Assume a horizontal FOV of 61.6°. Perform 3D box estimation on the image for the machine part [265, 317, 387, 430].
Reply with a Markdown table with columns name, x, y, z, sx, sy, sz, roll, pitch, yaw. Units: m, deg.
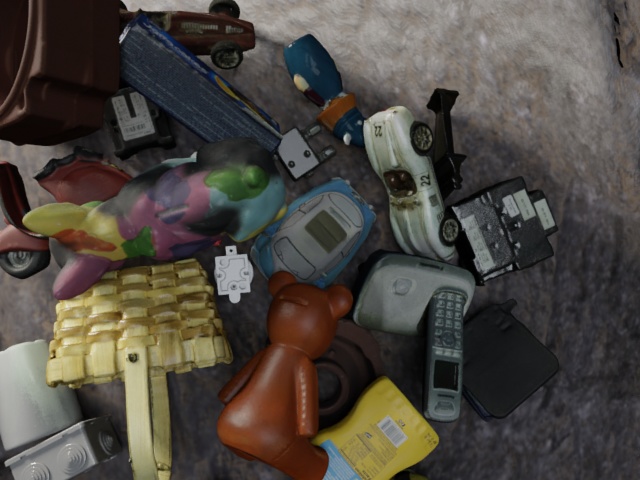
| name | x | y | z | sx | sy | sz | roll | pitch | yaw |
| --- | --- | --- | --- | --- | --- | --- | --- | --- | --- |
| machine part | 0.001 | 0.179 | 0.661 | 0.179 | 0.056 | 0.179 | 0 | 90 | -7 |

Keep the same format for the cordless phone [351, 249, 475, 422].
| name | x | y | z | sx | sy | sz | roll | pitch | yaw |
| --- | --- | --- | --- | --- | --- | --- | --- | --- | --- |
| cordless phone | 0.105 | 0.112 | 0.625 | 0.146 | 0.089 | 0.184 | 12 | 69 | -22 |

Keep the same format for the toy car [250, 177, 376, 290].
| name | x | y | z | sx | sy | sz | roll | pitch | yaw |
| --- | --- | --- | --- | --- | --- | --- | --- | --- | --- |
| toy car | -0.001 | -0.002 | 0.643 | 0.161 | 0.103 | 0.109 | -42 | 95 | -5 |

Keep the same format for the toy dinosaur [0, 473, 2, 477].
| name | x | y | z | sx | sy | sz | roll | pitch | yaw |
| --- | --- | --- | --- | --- | --- | --- | --- | --- | --- |
| toy dinosaur | -0.437 | 0.170 | 0.579 | 0.192 | 0.131 | 0.404 | 6 | 83 | -19 |

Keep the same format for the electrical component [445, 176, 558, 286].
| name | x | y | z | sx | sy | sz | roll | pitch | yaw |
| --- | --- | --- | --- | --- | --- | --- | --- | --- | --- |
| electrical component | 0.237 | -0.015 | 0.696 | 0.134 | 0.058 | 0.114 | -21 | 93 | -8 |

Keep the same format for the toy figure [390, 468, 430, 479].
| name | x | y | z | sx | sy | sz | roll | pitch | yaw |
| --- | --- | --- | --- | --- | --- | --- | --- | --- | --- |
| toy figure | 0.058 | 0.333 | 0.645 | 0.180 | 0.089 | 0.082 | -7 | 108 | -11 |

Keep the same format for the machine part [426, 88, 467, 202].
| name | x | y | z | sx | sy | sz | roll | pitch | yaw |
| --- | --- | --- | --- | --- | --- | --- | --- | --- | --- |
| machine part | 0.159 | -0.121 | 0.682 | 0.039 | 0.084 | 0.139 | 0 | 79 | 0 |

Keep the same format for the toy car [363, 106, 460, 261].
| name | x | y | z | sx | sy | sz | roll | pitch | yaw |
| --- | --- | --- | --- | --- | --- | --- | --- | --- | --- |
| toy car | 0.111 | -0.061 | 0.655 | 0.056 | 0.074 | 0.201 | -27 | 106 | -31 |

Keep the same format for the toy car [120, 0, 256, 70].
| name | x | y | z | sx | sy | sz | roll | pitch | yaw |
| --- | --- | --- | --- | --- | --- | --- | --- | --- | --- |
| toy car | -0.179 | -0.249 | 0.640 | 0.202 | 0.053 | 0.089 | -3 | 63 | -6 |

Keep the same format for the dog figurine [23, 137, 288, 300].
| name | x | y | z | sx | sy | sz | roll | pitch | yaw |
| --- | --- | --- | --- | --- | --- | --- | --- | --- | --- |
| dog figurine | -0.165 | -0.022 | 0.536 | 0.219 | 0.192 | 0.108 | -29 | 105 | -41 |

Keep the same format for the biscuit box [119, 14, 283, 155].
| name | x | y | z | sx | sy | sz | roll | pitch | yaw |
| --- | --- | --- | --- | --- | --- | --- | --- | --- | --- |
| biscuit box | -0.138 | -0.163 | 0.612 | 0.202 | 0.059 | 0.063 | 36 | 108 | -25 |

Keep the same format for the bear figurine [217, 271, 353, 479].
| name | x | y | z | sx | sy | sz | roll | pitch | yaw |
| --- | --- | --- | --- | --- | --- | --- | --- | --- | --- |
| bear figurine | -0.032 | 0.142 | 0.584 | 0.120 | 0.131 | 0.196 | 8 | 58 | 25 |

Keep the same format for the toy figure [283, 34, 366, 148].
| name | x | y | z | sx | sy | sz | roll | pitch | yaw |
| --- | --- | --- | --- | --- | --- | --- | --- | --- | --- |
| toy figure | 0.013 | -0.180 | 0.673 | 0.064 | 0.058 | 0.154 | -33 | 98 | -2 |

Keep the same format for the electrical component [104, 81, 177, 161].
| name | x | y | z | sx | sy | sz | roll | pitch | yaw |
| --- | --- | --- | --- | --- | --- | --- | --- | --- | --- |
| electrical component | -0.224 | -0.161 | 0.646 | 0.075 | 0.048 | 0.119 | -14 | 92 | -8 |

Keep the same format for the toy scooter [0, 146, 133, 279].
| name | x | y | z | sx | sy | sz | roll | pitch | yaw |
| --- | --- | --- | --- | --- | --- | --- | --- | --- | --- |
| toy scooter | -0.308 | -0.051 | 0.618 | 0.184 | 0.075 | 0.135 | -30 | 95 | -3 |

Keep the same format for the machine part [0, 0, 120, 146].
| name | x | y | z | sx | sy | sz | roll | pitch | yaw |
| --- | --- | --- | --- | --- | --- | --- | --- | --- | --- |
| machine part | -0.299 | -0.207 | 0.561 | 0.202 | 0.087 | 0.201 | -2 | 88 | 37 |

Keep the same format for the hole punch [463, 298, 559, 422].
| name | x | y | z | sx | sy | sz | roll | pitch | yaw |
| --- | --- | --- | --- | --- | --- | --- | --- | --- | --- |
| hole punch | 0.220 | 0.157 | 0.684 | 0.142 | 0.092 | 0.116 | -38 | 63 | -4 |

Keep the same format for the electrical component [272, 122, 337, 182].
| name | x | y | z | sx | sy | sz | roll | pitch | yaw |
| --- | --- | --- | --- | --- | --- | --- | --- | --- | --- |
| electrical component | -0.030 | -0.107 | 0.681 | 0.094 | 0.021 | 0.063 | -33 | 93 | -8 |

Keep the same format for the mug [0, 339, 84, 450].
| name | x | y | z | sx | sy | sz | roll | pitch | yaw |
| --- | --- | --- | --- | --- | --- | --- | --- | --- | --- |
| mug | -0.333 | 0.174 | 0.613 | 0.110 | 0.081 | 0.107 | -22 | 81 | 28 |
